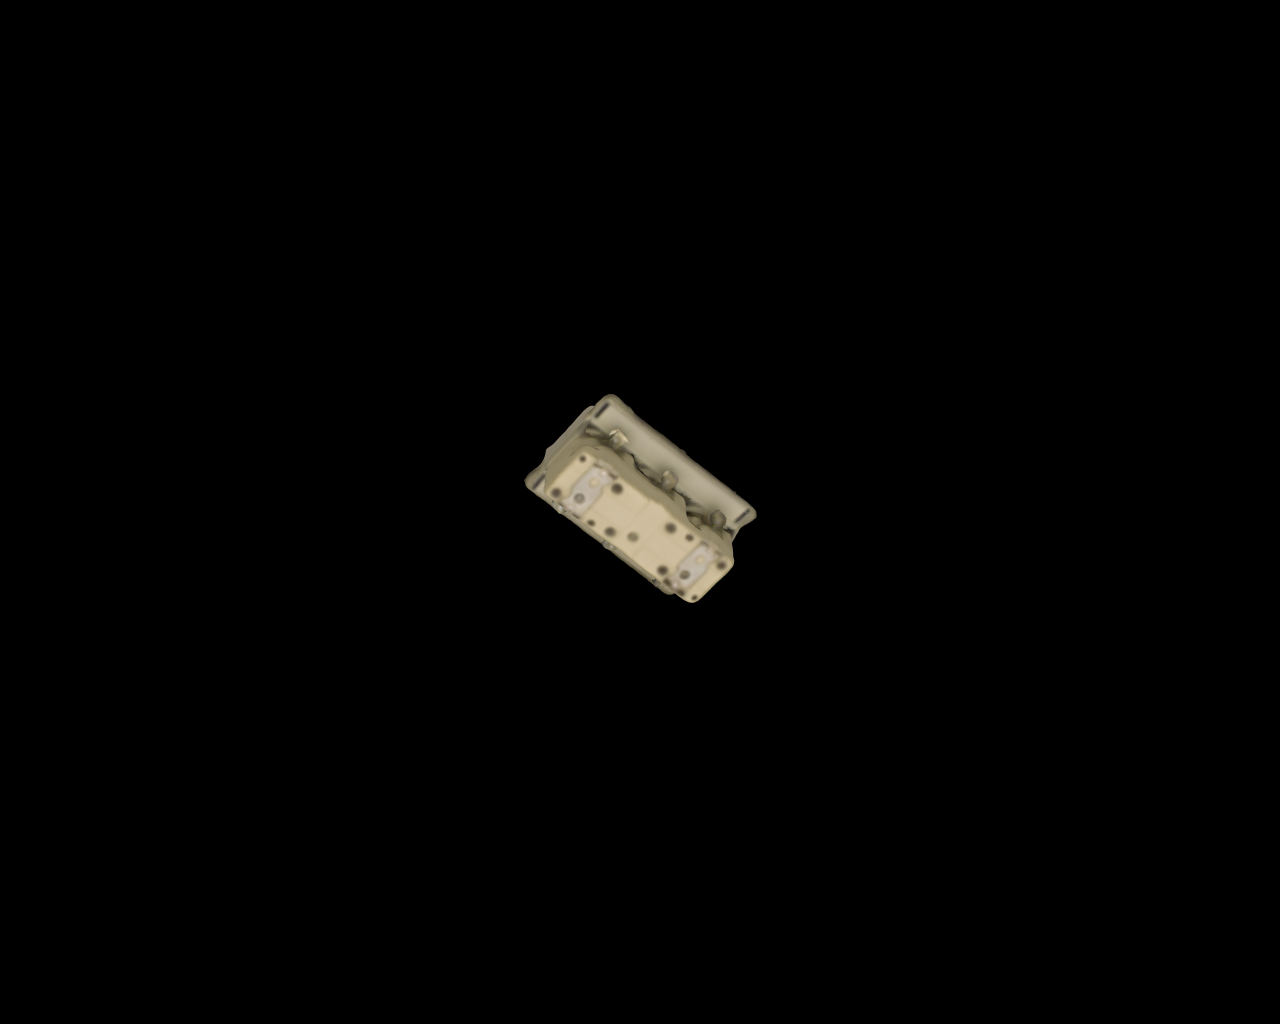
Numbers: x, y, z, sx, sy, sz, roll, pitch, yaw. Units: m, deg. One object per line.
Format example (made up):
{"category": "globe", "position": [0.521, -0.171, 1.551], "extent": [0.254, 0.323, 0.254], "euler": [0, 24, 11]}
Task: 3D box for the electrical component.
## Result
{"category": "electrical component", "position": [0.001, -0.003, 0.650], "extent": [0.121, 0.078, 0.063], "euler": [38, 22, -18]}
